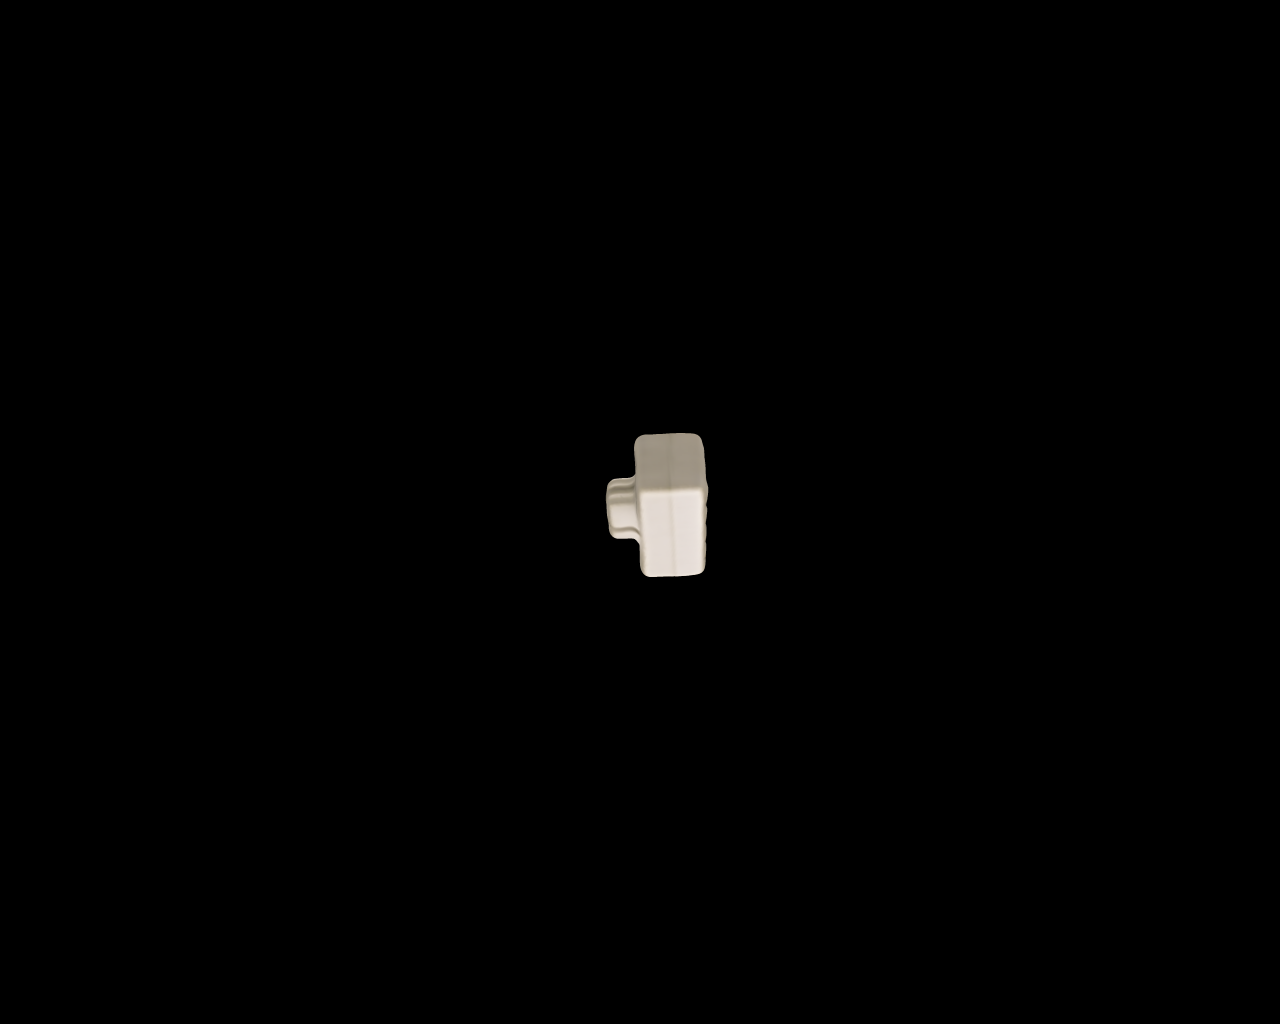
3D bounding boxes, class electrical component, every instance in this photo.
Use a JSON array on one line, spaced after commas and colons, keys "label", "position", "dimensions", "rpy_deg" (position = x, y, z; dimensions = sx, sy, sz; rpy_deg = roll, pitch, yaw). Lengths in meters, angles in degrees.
[{"label": "electrical component", "position": [0.001, -0.003, 0.650], "dimensions": [0.076, 0.047, 0.083], "rpy_deg": [-2, -40, 2]}]
